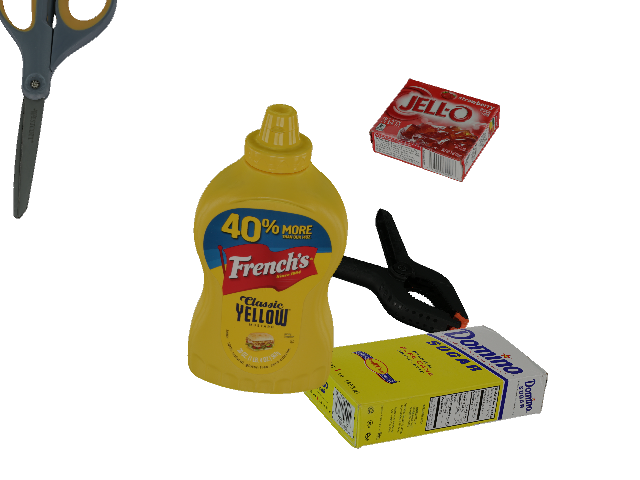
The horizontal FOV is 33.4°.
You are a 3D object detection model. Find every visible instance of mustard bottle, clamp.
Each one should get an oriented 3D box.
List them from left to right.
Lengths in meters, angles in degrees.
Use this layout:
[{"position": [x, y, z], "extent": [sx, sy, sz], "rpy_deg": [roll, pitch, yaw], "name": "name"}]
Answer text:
[{"position": [-0.032, 0.005, 0.676], "extent": [0.096, 0.192, 0.058], "rpy_deg": [7, 29, 1], "name": "mustard bottle"}, {"position": [0.079, 0.045, 1.228], "extent": [0.164, 0.036, 0.210], "rpy_deg": [-18, 49, -37], "name": "clamp"}]

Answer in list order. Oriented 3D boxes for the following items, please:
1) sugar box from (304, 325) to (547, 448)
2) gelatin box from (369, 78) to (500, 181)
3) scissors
[{"position": [0.085, 0.114, 0.864], "extent": [0.176, 0.048, 0.093], "rpy_deg": [-8, 26, -25], "name": "sugar box"}, {"position": [0.098, -0.096, 0.911], "extent": [0.089, 0.073, 0.030], "rpy_deg": [22, -34, 24], "name": "gelatin box"}, {"position": [-0.184, -0.118, 0.759], "extent": [0.096, 0.202, 0.016], "rpy_deg": [-10, -13, -11], "name": "scissors"}]
